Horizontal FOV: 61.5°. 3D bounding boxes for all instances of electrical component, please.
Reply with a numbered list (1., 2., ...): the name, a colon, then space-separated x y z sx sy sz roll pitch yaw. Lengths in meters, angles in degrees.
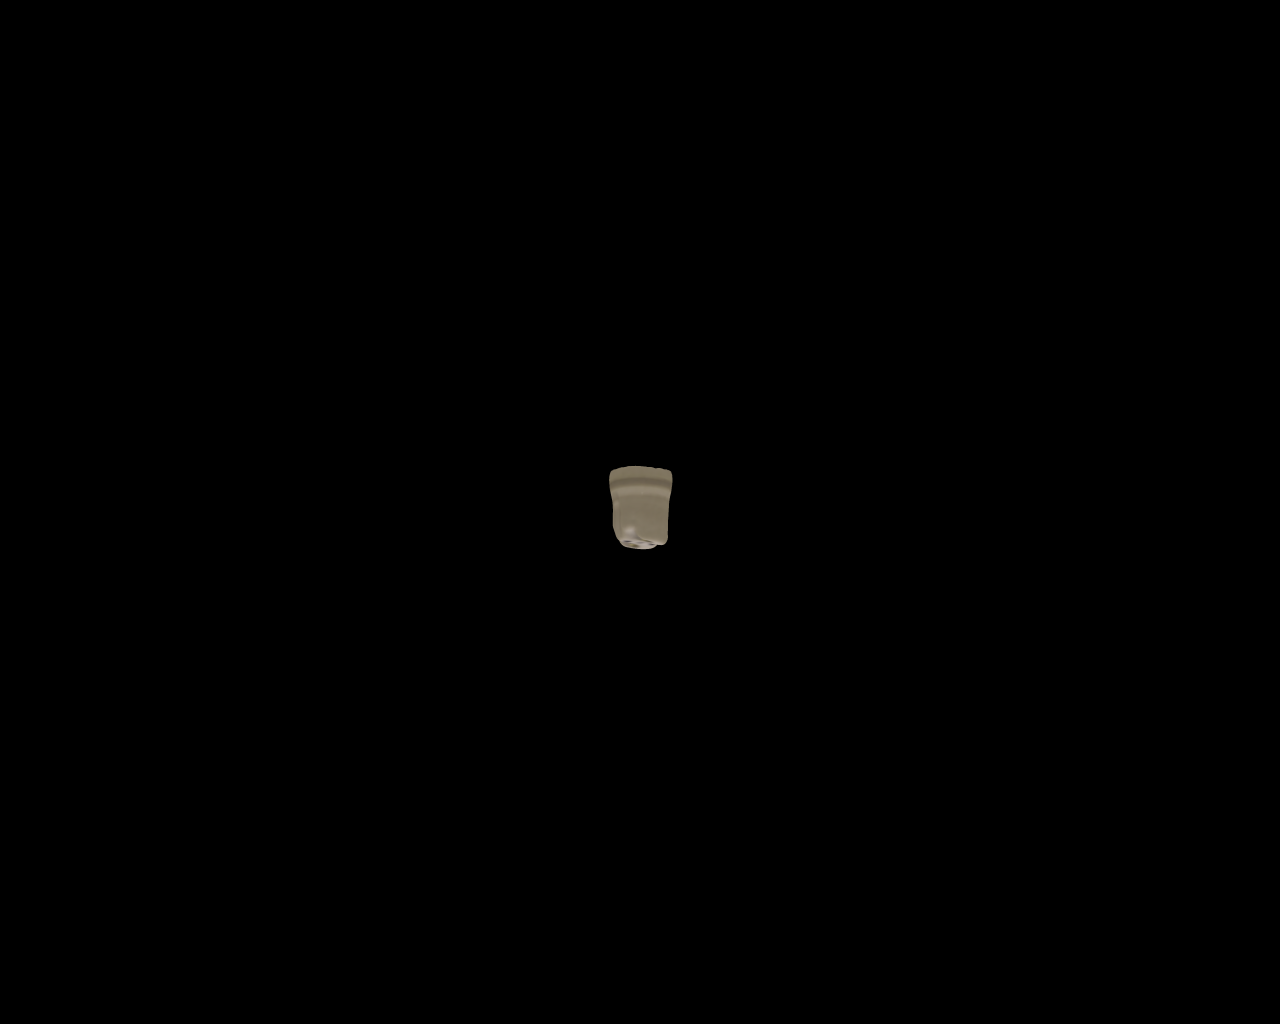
1. electrical component: 0.001 -0.003 0.650 0.040 0.046 0.040 0 -12 0
